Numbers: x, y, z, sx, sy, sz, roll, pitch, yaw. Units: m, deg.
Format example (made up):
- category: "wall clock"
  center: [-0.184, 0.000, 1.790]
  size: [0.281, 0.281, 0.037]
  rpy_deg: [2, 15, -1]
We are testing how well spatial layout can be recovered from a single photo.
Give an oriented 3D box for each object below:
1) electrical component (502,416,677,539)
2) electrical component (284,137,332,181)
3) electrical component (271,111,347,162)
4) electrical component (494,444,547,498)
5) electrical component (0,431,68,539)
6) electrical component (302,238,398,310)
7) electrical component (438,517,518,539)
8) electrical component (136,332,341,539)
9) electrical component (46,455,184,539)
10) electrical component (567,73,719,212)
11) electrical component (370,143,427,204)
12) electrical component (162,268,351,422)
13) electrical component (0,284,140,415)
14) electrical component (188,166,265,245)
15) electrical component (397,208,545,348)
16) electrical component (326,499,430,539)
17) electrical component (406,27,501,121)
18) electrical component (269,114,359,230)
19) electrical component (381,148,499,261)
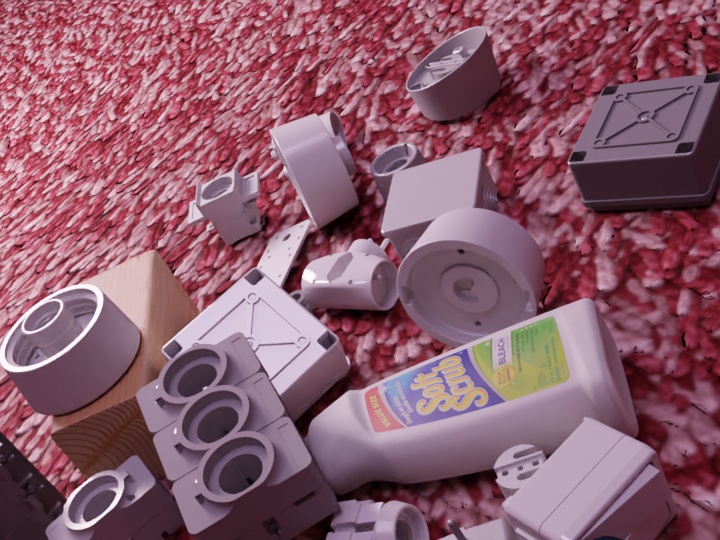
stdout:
- category: "electrical component"
  center: [0.134, 0.146, 0.630]
  size: [0.096, 0.061, 0.061]
  rpy_deg: [-41, 36, -20]
- category: "electrical component"
  center: [-0.049, -0.113, 1.130]
  size: [0.062, 0.043, 0.043]
  rpy_deg: [-21, 35, 16]
- category: "electrical component"
  center: [-0.059, -0.138, 1.170]
  size: [0.081, 0.043, 0.043]
  rpy_deg: [-19, 35, 18]
- category: "electrical component"
  center: [0.109, 0.138, 0.679]
  size: [0.040, 0.046, 0.040]
  rpy_deg: [-21, 35, 15]
- category: "electrical component"
  center: [-0.287, 0.187, 0.857]
  size: [0.078, 0.121, 0.063]
  rpy_deg: [-45, 39, -20]
- category: "electrical component"
  center: [0.000, 0.000, 0.945]
  size: [0.077, 0.043, 0.079]
  rpy_deg: [1, 45, 38]
- category: "electrical component"
  center: [0.069, 0.177, 0.632]
  size: [0.047, 0.076, 0.065]
  rpy_deg: [-22, 35, 13]
- category: "electrical component"
  center: [-0.089, 0.120, 0.745]
  size: [0.089, 0.061, 0.150]
  rpy_deg: [-31, 40, -6]
- category: "electrical component"
  center: [-0.191, 0.194, 0.832]
  size: [0.089, 0.055, 0.050]
  rpy_deg: [-40, 34, -13]
- category: "electrical component"
  center: [0.241, -0.104, 0.879]
  size: [0.109, 0.056, 0.108]
  rpy_deg: [-1, 44, 37]
- category: "electrical component"
  center: [0.041, -0.088, 1.023]
  size: [0.055, 0.047, 0.055]
  rpy_deg: [-21, 35, 15]
- category: "electrical component"
  center: [-0.084, 0.072, 0.870]
  size: [0.109, 0.056, 0.109]
  rpy_deg: [-42, 61, -16]
- category: "electrical component"
  center: [-0.243, 0.058, 0.881]
  size: [0.108, 0.060, 0.108]
  rpy_deg: [-20, 35, 15]
- category: "electrical component"
  center: [-0.134, -0.064, 1.115]
  size: [0.081, 0.063, 0.042]
  rpy_deg: [-24, 35, 12]
- category: "electrical component"
  center: [0.089, 0.003, 0.819]
  size: [0.108, 0.108, 0.060]
  rpy_deg: [-7, 34, 31]
- category: "electrical component"
  center: [0.012, 0.178, 0.705]
  size: [0.055, 0.048, 0.066]
  rpy_deg: [-16, 36, 34]
- category: "electrical component"
  center: [0.096, -0.203, 1.113]
  size: [0.099, 0.064, 0.099]
  rpy_deg: [-21, 35, 15]
- category: "electrical component"
  center: [-0.038, -0.101, 1.053]
  size: [0.060, 0.108, 0.108]
  rpy_deg: [-26, 33, -3]
- category: "electrical component"
  center: [0.073, -0.053, 0.952]
  size: [0.100, 0.048, 0.099]
  rpy_deg: [-14, 37, 23]
